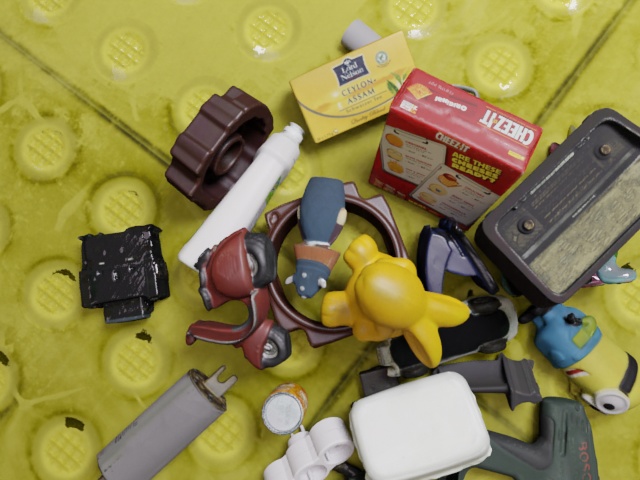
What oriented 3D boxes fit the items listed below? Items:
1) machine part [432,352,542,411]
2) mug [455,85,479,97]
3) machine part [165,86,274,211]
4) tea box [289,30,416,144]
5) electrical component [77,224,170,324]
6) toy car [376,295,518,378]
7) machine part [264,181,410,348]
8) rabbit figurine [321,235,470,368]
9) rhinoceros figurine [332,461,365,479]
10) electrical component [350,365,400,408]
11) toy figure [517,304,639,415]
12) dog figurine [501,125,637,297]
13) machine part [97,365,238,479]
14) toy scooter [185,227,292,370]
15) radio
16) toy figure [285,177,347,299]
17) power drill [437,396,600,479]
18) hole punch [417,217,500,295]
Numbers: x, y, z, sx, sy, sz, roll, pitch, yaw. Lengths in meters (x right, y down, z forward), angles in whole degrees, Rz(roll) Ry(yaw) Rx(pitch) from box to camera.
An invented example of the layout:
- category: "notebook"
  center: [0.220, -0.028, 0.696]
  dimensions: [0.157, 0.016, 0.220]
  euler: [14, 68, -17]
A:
- category: "machine part"
  center: [0.223, 0.190, 0.729]
  dimensions: [0.139, 0.084, 0.039]
  euler: [-2, 127, 12]
- category: "mug"
  center: [0.176, -0.172, 0.767]
  dimensions: [0.107, 0.080, 0.109]
  euler: [15, 89, 14]
- category: "machine part"
  center: [-0.135, -0.124, 0.733]
  dimensions: [0.056, 0.179, 0.179]
  euler: [37, 86, 8]
- category: "tea box"
  center: [0.051, -0.216, 0.762]
  dimensions: [0.170, 0.068, 0.098]
  euler: [-24, 106, 7]
- category: "electrical component"
  center: [-0.281, 0.051, 0.774]
  dimensions: [0.115, 0.058, 0.134]
  euler: [-11, 82, 3]
- category: "toy car"
  center: [0.173, 0.129, 0.729]
  dimensions: [0.202, 0.056, 0.073]
  euler: [-15, 97, -8]
- category: "machine part"
  center: [0.018, 0.034, 0.747]
  dimensions: [0.201, 0.087, 0.201]
  euler: [-20, 82, -1]
- category: "rabbit figurine"
  center: [0.078, 0.074, 0.610]
  dimensions: [0.162, 0.173, 0.122]
  euler: [35, 82, 10]
- category: "rhinoceros figurine"
  center: [0.056, 0.352, 0.717]
  dimensions: [0.190, 0.073, 0.112]
  euler: [-32, 94, -3]
- category: "electrical component"
  center: [0.091, 0.213, 0.741]
  dimensions: [0.102, 0.045, 0.078]
  euler: [-9, 84, 1]
- category: "toy figure"
  center: [0.355, 0.150, 0.719]
  dimensions: [0.089, 0.082, 0.180]
  euler: [-39, 80, -1]
- category: "dog figurine"
  center: [0.328, -0.039, 0.733]
  dimensions: [0.192, 0.108, 0.219]
  euler: [-8, 78, 5]
- category: "machine part"
  center: [-0.214, 0.260, 0.735]
  dimensions: [0.243, 0.079, 0.079]
  euler: [-41, 83, -2]
- category: "toy scooter"
  center: [-0.115, 0.079, 0.681]
  dimensions: [0.135, 0.075, 0.183]
  euler: [-8, 98, 11]
- category: "radio"
  center: [0.305, -0.040, 0.644]
  dimensions: [0.229, 0.073, 0.131]
  euler: [-43, 77, -6]
- category: "toy figure"
  center: [-0.001, -0.002, 0.680]
  dimensions: [0.058, 0.064, 0.154]
  euler: [10, 88, -34]
- category: "power drill"
  center: [0.263, 0.319, 0.703]
  dimensions: [0.207, 0.086, 0.232]
  euler: [6, 82, 7]
- category: "hole punch"
  center: [0.164, 0.034, 0.720]
  dimensions: [0.092, 0.142, 0.115]
  euler: [-29, 90, 8]
